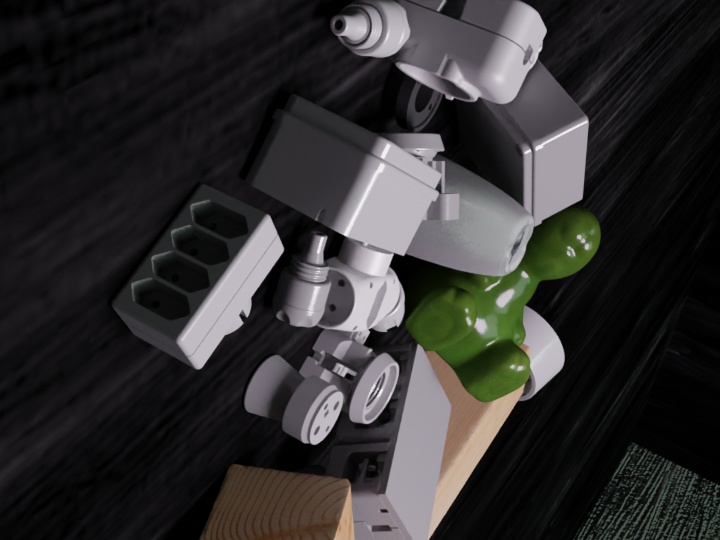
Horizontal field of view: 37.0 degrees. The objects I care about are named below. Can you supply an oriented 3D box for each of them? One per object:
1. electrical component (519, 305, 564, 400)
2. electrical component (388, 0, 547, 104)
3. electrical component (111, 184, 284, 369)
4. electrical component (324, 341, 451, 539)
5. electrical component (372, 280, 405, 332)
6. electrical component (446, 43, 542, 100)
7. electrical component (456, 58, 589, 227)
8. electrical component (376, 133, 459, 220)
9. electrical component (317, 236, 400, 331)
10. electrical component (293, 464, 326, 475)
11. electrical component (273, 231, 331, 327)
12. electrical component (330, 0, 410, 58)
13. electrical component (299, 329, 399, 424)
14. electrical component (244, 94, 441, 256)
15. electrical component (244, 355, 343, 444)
[{"bbox_3d":[0.155,0.090,1.146,0.060,0.108,0.108,-43,151,-30],"label":"electrical component"},{"bbox_3d":[0.059,-0.144,0.672,0.059,0.095,0.054,-65,159,1],"label":"electrical component"},{"bbox_3d":[-0.082,0.012,0.586,0.083,0.047,0.075,-56,157,-20],"label":"electrical component"},{"bbox_3d":[0.021,0.144,0.867,0.150,0.062,0.089,-74,148,-43],"label":"electrical component"},{"bbox_3d":[0.016,0.026,0.840,0.040,0.040,0.046,-60,163,-12],"label":"electrical component"},{"bbox_3d":[0.094,-0.161,0.778,0.081,0.064,0.042,-56,156,-21],"label":"electrical component"},{"bbox_3d":[0.124,-0.108,0.833,0.056,0.108,0.108,-28,150,-8],"label":"electrical component"},{"bbox_3d":[0.028,-0.063,0.726,0.058,0.078,0.057,-11,102,-64],"label":"electrical component"},{"bbox_3d":[0.000,0.000,0.766,0.077,0.043,0.079,-8,121,-65],"label":"electrical component"},{"bbox_3d":[-0.045,0.211,0.884,0.059,0.054,0.095,0,113,-67],"label":"electrical component"},{"bbox_3d":[-0.035,0.005,0.704,0.035,0.035,0.061,-16,126,-63],"label":"electrical component"},{"bbox_3d":[0.003,-0.142,0.628,0.061,0.035,0.035,-18,130,-59],"label":"electrical component"},{"bbox_3d":[-0.007,0.082,0.822,0.078,0.057,0.058,-60,158,-10],"label":"electrical component"},{"bbox_3d":[-0.006,-0.055,0.644,0.057,0.078,0.113,-63,159,5],"label":"electrical component"},{"bbox_3d":[-0.046,0.090,0.744,0.045,0.055,0.045,-49,154,-34],"label":"electrical component"}]
